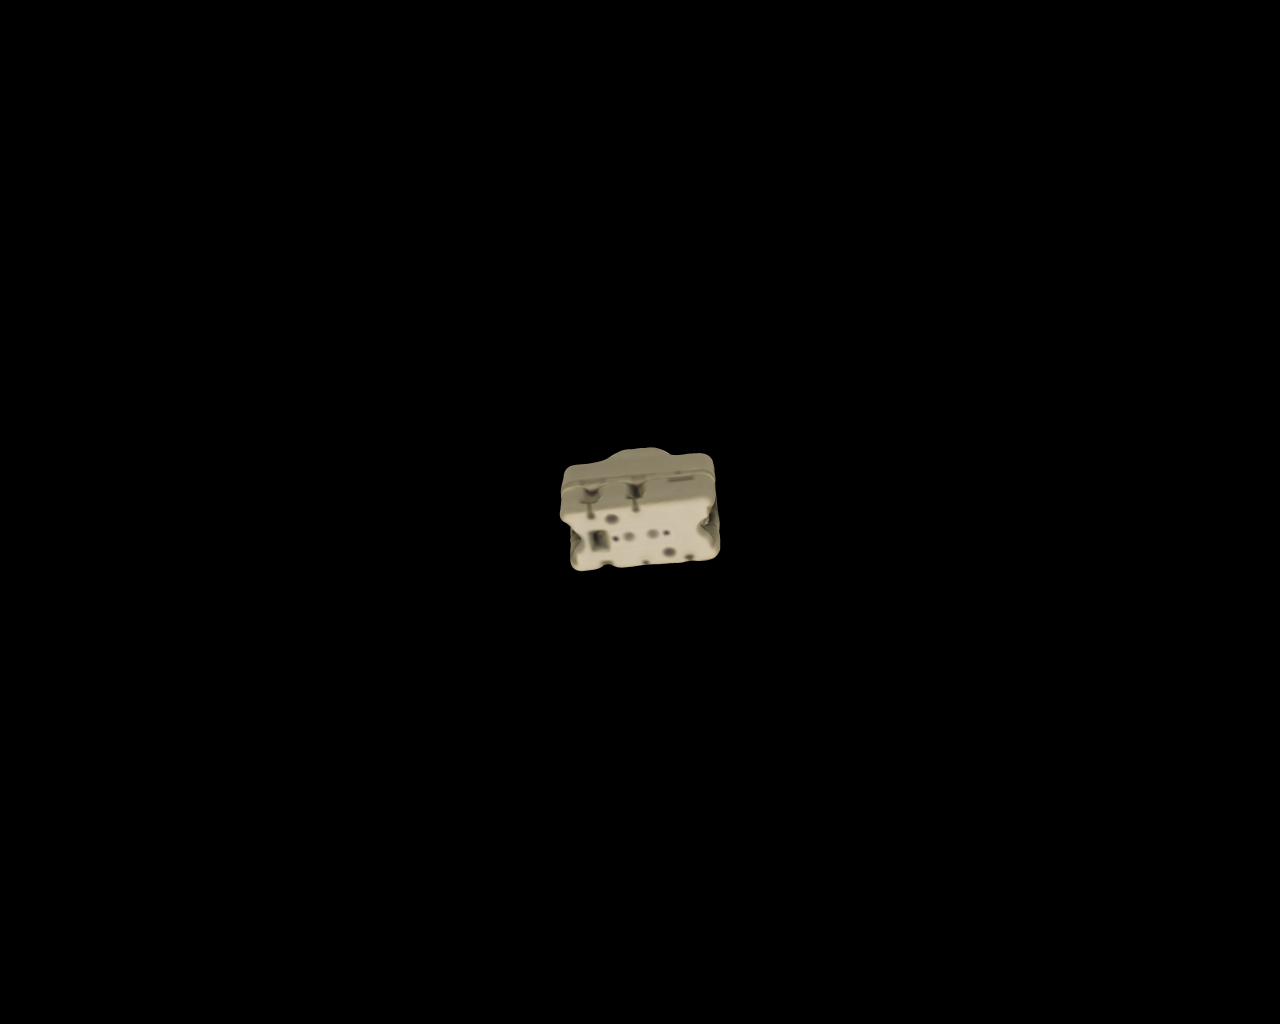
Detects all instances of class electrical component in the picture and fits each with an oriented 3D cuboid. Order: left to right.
[{"bbox_3d":[0.001,-0.003,0.650,0.089,0.050,0.056,-5,37,4],"label":"electrical component"}]
